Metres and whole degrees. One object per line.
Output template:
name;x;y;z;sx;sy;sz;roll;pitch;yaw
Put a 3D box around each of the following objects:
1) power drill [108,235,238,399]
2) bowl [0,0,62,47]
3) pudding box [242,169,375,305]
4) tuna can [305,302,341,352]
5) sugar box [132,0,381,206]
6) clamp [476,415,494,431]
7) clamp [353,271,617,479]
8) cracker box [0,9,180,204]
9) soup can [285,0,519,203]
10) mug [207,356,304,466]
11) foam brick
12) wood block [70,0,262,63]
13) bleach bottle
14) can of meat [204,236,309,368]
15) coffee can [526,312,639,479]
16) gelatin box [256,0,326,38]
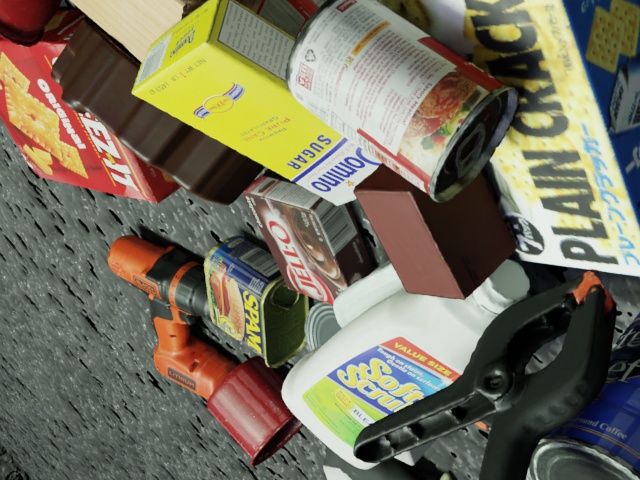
power drill;-0.137;0.090;1.152;0.185;0.057;0.187;26;143;31
bowl;-0.248;-0.238;0.847;0.162;0.055;0.162;59;-166;-26
pudding box;-0.006;0.001;0.877;0.090;0.039;0.113;16;138;45
tuna can;0.027;0.089;0.921;0.086;0.033;0.086;26;126;42
sugar box;-0.023;-0.084;0.694;0.176;0.048;0.094;30;151;-29
clamp;0.197;0.167;0.781;0.164;0.036;0.210;36;172;-35
clamp;0.105;0.095;0.579;0.039;0.171;0.120;41;-174;-45
cracker box;-0.224;-0.126;0.984;0.214;0.072;0.164;13;137;45
soup can;0.041;-0.075;0.548;0.102;0.068;0.068;38;150;20
mug;-0.061;0.178;1.137;0.081;0.093;0.117;45;-172;16
foam brick;0.066;-0.012;0.608;0.051;0.053;0.078;6;130;53
wood block;-0.140;-0.214;0.743;0.206;0.090;0.090;41;151;12
bleach bottle;0.060;0.075;0.723;0.102;0.068;0.251;43;145;5
can of meat;-0.059;0.055;0.991;0.084;0.057;0.102;31;138;34
coffee can;0.200;0.107;0.621;0.103;0.140;0.103;34;149;24
gelatin box;-0.009;-0.136;0.724;0.073;0.030;0.089;45;151;3
